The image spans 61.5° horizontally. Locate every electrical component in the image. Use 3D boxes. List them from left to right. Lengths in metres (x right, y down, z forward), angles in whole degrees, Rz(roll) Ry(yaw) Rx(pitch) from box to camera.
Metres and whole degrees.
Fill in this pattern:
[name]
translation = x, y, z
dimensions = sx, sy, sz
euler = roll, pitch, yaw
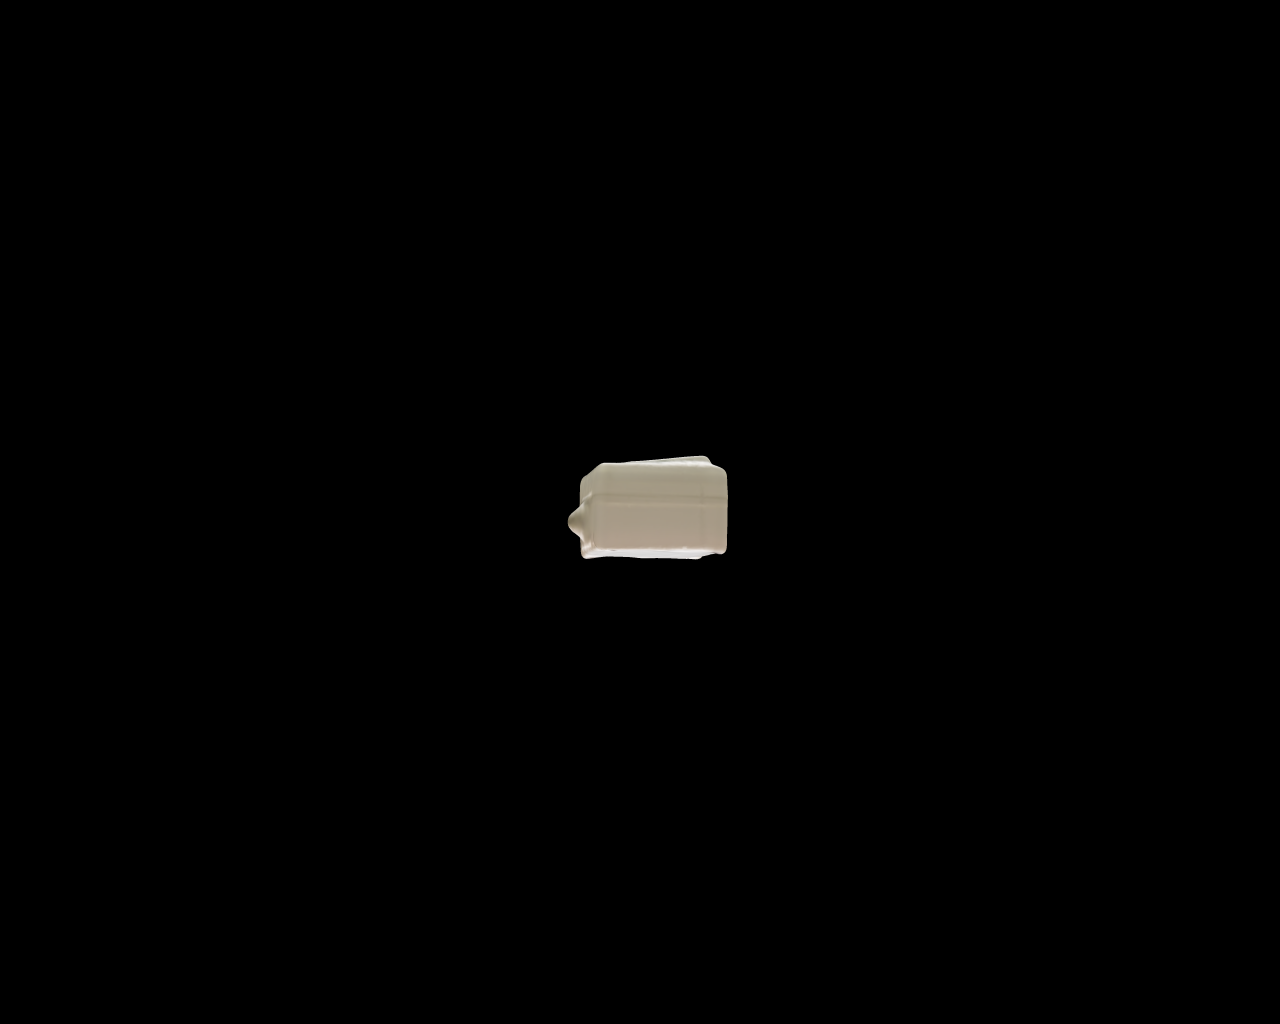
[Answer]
[electrical component]
translation = 0.001, -0.003, 0.650
dimensions = 0.096, 0.061, 0.061
euler = 2, -7, -14
